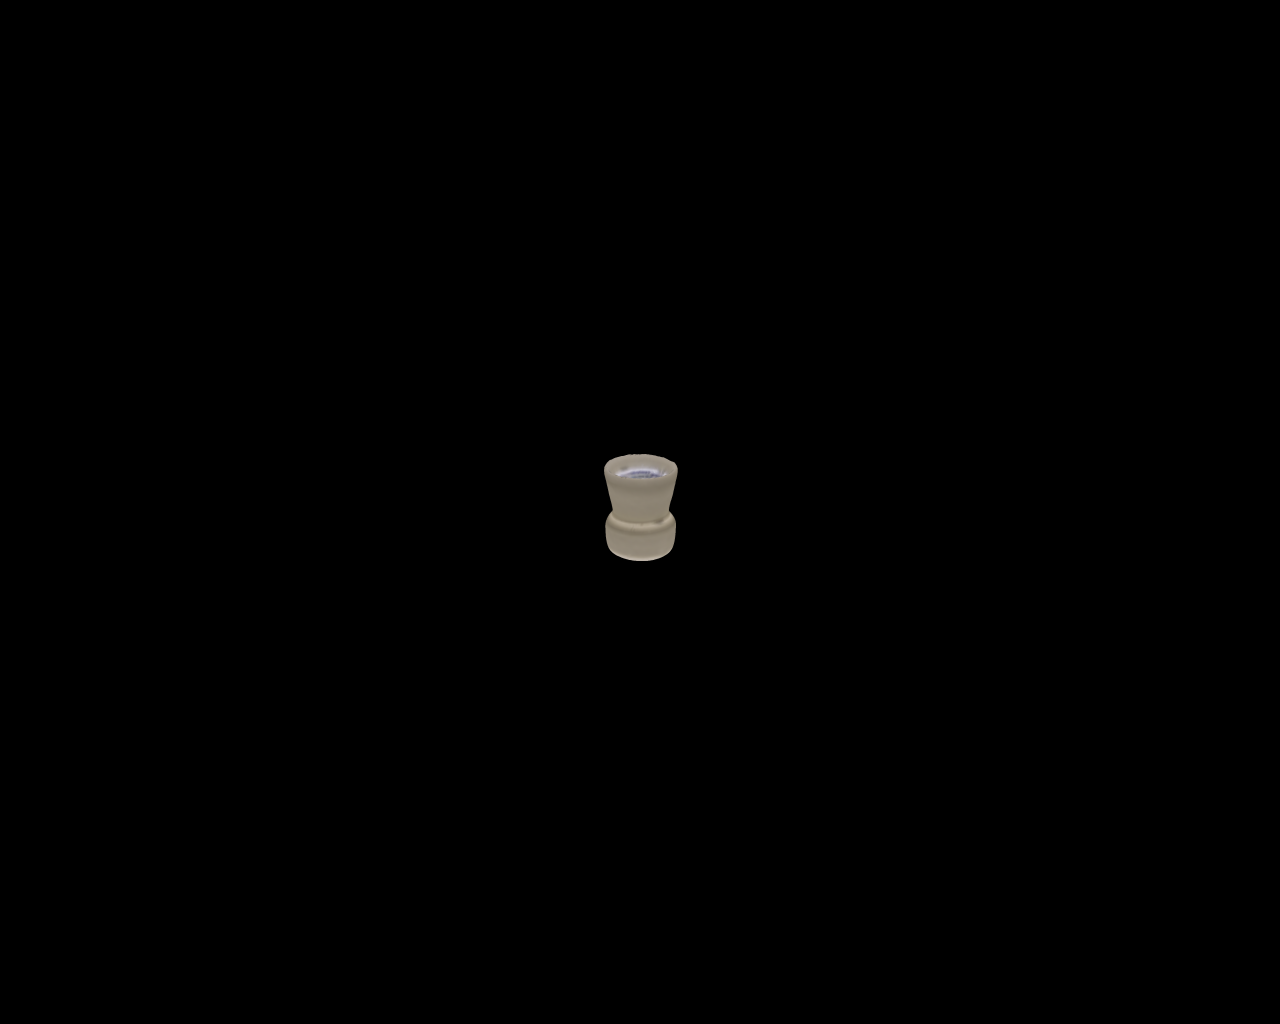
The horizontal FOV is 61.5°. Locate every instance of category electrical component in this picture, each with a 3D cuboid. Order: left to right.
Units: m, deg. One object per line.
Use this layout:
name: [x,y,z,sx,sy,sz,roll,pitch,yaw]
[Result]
electrical component: [0.001,-0.003,0.650,0.045,0.055,0.045,0,24,0]
